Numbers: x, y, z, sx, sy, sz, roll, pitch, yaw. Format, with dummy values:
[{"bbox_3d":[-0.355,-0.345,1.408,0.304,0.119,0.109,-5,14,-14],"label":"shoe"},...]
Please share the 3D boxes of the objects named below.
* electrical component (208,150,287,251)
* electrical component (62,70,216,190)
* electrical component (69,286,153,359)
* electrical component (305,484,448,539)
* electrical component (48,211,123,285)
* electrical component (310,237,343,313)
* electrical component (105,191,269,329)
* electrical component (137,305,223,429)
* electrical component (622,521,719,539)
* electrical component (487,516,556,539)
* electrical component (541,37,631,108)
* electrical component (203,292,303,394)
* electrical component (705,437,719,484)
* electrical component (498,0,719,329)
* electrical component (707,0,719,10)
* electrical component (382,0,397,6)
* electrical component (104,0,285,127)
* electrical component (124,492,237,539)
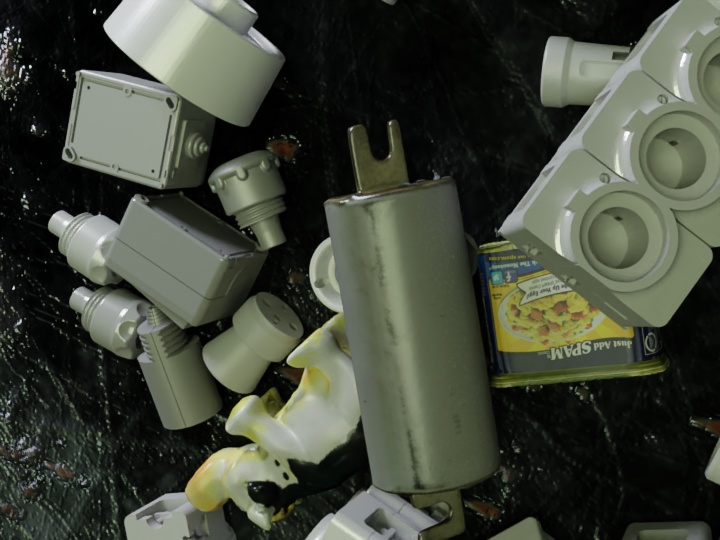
[{"bbox_3d":[-0.067,-0.044,0.701,0.048,0.048,0.062,-20,95,23],"label":"electrical component"},{"bbox_3d":[-0.137,-0.092,0.714,0.096,0.061,0.061,17,102,19],"label":"electrical component"},{"bbox_3d":[-0.174,0.032,0.753,0.062,0.043,0.043,26,105,19],"label":"electrical component"},{"bbox_3d":[-0.018,0.223,0.679,0.060,0.105,0.186,31,107,16],"label":"electrical component"},{"bbox_3d":[-0.190,-0.020,0.753,0.062,0.043,0.043,31,107,17],"label":"electrical component"},{"bbox_3d":[0.000,0.000,0.676,0.055,0.047,0.055,3,97,22],"label":"electrical component"},{"bbox_3d":[-0.122,-0.009,0.717,0.096,0.062,0.061,32,107,16],"label":"electrical component"},{"bbox_3d":[-0.126,0.062,0.727,0.043,0.043,0.081,-11,107,23],"label":"electrical component"},{"bbox_3d":[0.213,0.240,0.612,0.105,0.060,0.186,-7,94,23],"label":"electrical component"},{"bbox_3d":[0.091,0.211,0.641,0.100,0.099,0.048,-35,127,21],"label":"electrical component"},{"bbox_3d":[0.130,-0.112,0.616,0.046,0.040,0.040,7,99,16],"label":"electrical component"},{"bbox_3d":[-0.070,0.048,0.712,0.045,0.045,0.055,48,110,10],"label":"electrical component"},{"bbox_3d":[0.250,0.068,0.581,0.074,0.052,0.138,26,105,18],"label":"electrical component"},{"bbox_3d":[0.156,-0.055,0.559,0.089,0.062,0.150,37,85,-2],"label":"electrical component"},{"bbox_3d":[0.212,-0.142,0.576,0.055,0.048,0.066,46,111,19],"label":"electrical component"},{"bbox_3d":[-0.030,-0.206,0.662,0.138,0.052,0.073,43,109,13],"label":"electrical component"},{"bbox_3d":[-0.096,-0.145,0.669,0.108,0.108,0.060,40,103,13],"label":"electrical component"},{"bbox_3d":[-0.119,0.203,0.744,0.050,0.056,0.089,-9,93,22],"label":"electrical component"}]
